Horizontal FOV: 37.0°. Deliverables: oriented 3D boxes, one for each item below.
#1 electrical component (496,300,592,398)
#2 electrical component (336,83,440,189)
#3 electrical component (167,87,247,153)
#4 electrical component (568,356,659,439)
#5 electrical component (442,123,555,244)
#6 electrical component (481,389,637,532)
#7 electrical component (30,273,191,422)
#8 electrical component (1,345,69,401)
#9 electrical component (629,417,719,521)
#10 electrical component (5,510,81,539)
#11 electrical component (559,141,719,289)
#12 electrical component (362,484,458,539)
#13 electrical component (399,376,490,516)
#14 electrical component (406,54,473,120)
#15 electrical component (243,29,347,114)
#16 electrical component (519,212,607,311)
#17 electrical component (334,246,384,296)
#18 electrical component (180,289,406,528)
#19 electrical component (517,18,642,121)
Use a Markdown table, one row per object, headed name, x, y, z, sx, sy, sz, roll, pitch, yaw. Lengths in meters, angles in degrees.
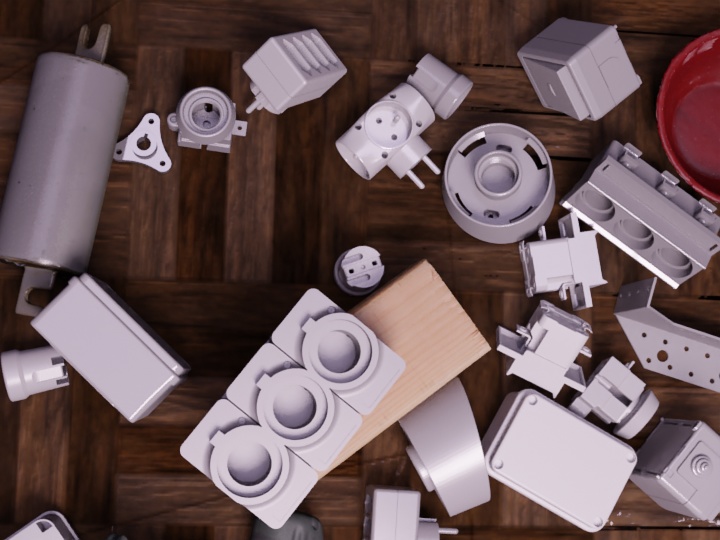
| name | x | y | z | sx | sy | sz | roll | pitch | yaw |
| --- | --- | --- | --- | --- | --- | --- | --- | --- | --- |
| electrical component | 0.157 | 0.063 | 0.896 | 0.081 | 0.042 | 0.063 | 26 | 109 | -4 |
| electrical component | 0.034 | -0.104 | 0.911 | 0.077 | 0.044 | 0.079 | -43 | 90 | -10 |
| electrical component | -0.127 | -0.123 | 0.888 | 0.066 | 0.055 | 0.048 | 8 | 83 | -6 |
| electrical component | 0.218 | 0.109 | 0.910 | 0.055 | 0.048 | 0.066 | 40 | 80 | 6 |
| electrical component | 0.119 | -0.075 | 0.921 | 0.099 | 0.064 | 0.099 | -1 | 81 | 6 |
| electrical component | 0.161 | 0.157 | 0.891 | 0.113 | 0.057 | 0.078 | 30 | 81 | -3 |
| electrical component | -0.189 | 0.061 | 0.833 | 0.109 | 0.109 | 0.056 | 44 | 83 | 0 |
| electrical component | -0.259 | 0.080 | 0.857 | 0.046 | 0.040 | 0.040 | -12 | 85 | -14 |
| electrical component | 0.271 | 0.165 | 0.884 | 0.061 | 0.096 | 0.061 | 42 | 81 | -2 |
| electrical component | -0.239 | 0.252 | 0.830 | 0.078 | 0.057 | 0.113 | -34 | 89 | -10 |
| electrical component | 0.244 | -0.050 | 0.921 | 0.121 | 0.078 | 0.063 | 36 | 59 | -2 |
| electrical component | 0.043 | 0.220 | 0.874 | 0.076 | 0.047 | 0.083 | 5 | 82 | -8 |
| electrical component | 0.073 | 0.144 | 0.862 | 0.064 | 0.099 | 0.099 | -28 | 88 | -3 |
| electrical component | 0.068 | -0.159 | 0.925 | 0.046 | 0.040 | 0.040 | 38 | 80 | 4 |
| electrical component | -0.066 | -0.156 | 0.895 | 0.076 | 0.083 | 0.047 | -38 | 89 | 29 |
| electrical component | 0.171 | -0.005 | 0.919 | 0.064 | 0.042 | 0.081 | -8 | 84 | -4 |
| electrical component | 0.000 | 0.000 | 0.894 | 0.040 | 0.046 | 0.040 | 1 | 83 | -7 |
| electrical component | -0.049 | 0.098 | 0.777 | 0.089 | 0.062 | 0.150 | 39 | 81 | -2 |
| electrical component | 0.179 | -0.171 | 0.916 | 0.061 | 0.096 | 0.061 | -39 | 119 | -10 |
